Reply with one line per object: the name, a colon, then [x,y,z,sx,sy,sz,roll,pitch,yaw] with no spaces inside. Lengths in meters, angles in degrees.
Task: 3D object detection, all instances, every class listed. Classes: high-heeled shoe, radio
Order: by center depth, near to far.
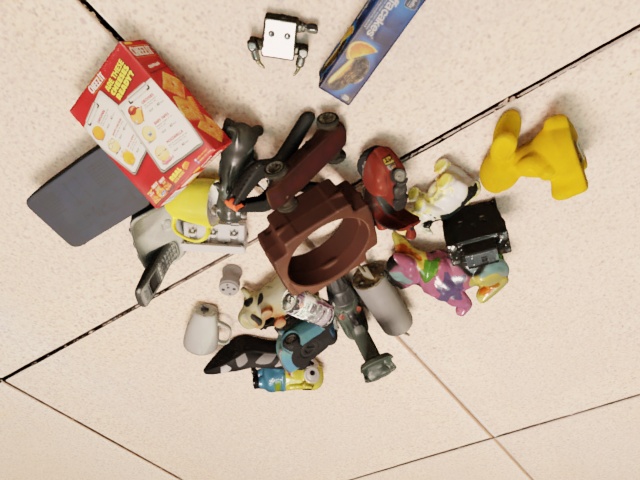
radio: [-0.414,-0.088,0.995,0.230,0.073,0.131,-26,116,24]
high-heeled shoe: [-0.148,0.299,1.311,0.249,0.086,0.145,-28,116,11]

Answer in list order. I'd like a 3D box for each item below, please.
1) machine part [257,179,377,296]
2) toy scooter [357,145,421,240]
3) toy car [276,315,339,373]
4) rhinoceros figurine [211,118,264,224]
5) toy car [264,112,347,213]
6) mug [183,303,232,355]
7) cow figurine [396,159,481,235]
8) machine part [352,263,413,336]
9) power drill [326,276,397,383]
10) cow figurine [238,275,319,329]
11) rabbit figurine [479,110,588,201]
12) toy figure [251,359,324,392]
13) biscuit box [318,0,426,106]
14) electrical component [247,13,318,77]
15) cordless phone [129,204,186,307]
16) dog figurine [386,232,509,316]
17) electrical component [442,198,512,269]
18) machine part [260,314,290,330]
machine part: [-0.002,-0.003,0.992,0.201,0.087,0.201,-32,148,-6]
toy scooter: [0.127,-0.073,0.956,0.075,0.135,0.183,-24,135,-17]
toy car: [-0.041,0.214,1.227,0.162,0.103,0.109,-37,138,-15]
rhinoceros figurine: [-0.146,-0.119,0.944,0.073,0.112,0.190,9,122,-8]
toy car: [-0.026,-0.129,0.891,0.053,0.202,0.089,27,150,31]
mug: [-0.260,0.205,1.248,0.110,0.081,0.107,12,121,-1]
cow figurine: [0.217,-0.065,1.008,0.098,0.068,0.167,21,130,-26]
machine part: [0.138,0.132,1.171,0.079,0.079,0.243,-21,128,19]
power drill: [0.077,0.185,1.134,0.086,0.207,0.231,-30,144,-6]
cow figurine: [-0.102,0.122,1.156,0.195,0.127,0.085,-41,125,14]
rabbit figurine: [0.349,-0.133,0.915,0.173,0.122,0.162,-17,127,40]
toy figure: [-0.081,0.342,1.357,0.180,0.082,0.089,-5,162,-3]
biscuit box: [0.075,-0.304,0.808,0.063,0.059,0.202,26,126,-19]
electrical component: [-0.060,-0.301,0.825,0.102,0.045,0.078,12,132,-8]
cordless phone: [-0.326,0.023,1.024,0.089,0.184,0.146,3,131,5]
dog figurine: [0.242,0.049,1.079,0.219,0.108,0.191,32,125,-20]
electrical component: [0.292,-0.008,1.007,0.115,0.134,0.058,-18,128,14]
machine part: [-0.070,0.162,1.214,0.139,0.084,0.039,-19,102,7]
